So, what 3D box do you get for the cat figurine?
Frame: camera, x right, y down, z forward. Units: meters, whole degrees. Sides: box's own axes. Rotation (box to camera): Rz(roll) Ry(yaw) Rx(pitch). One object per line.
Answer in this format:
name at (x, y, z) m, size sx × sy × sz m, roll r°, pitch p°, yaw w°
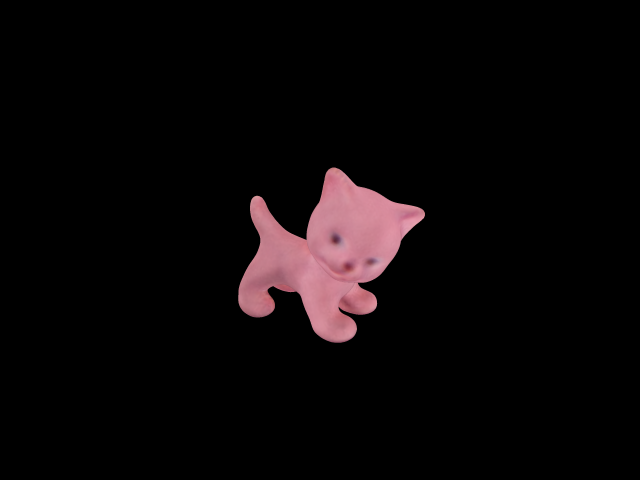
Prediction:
cat figurine at (0.004, 0.001, 0.400) m, size 0.127 × 0.118 × 0.067 m, roll 12°, pitch 27°, yaw 25°
